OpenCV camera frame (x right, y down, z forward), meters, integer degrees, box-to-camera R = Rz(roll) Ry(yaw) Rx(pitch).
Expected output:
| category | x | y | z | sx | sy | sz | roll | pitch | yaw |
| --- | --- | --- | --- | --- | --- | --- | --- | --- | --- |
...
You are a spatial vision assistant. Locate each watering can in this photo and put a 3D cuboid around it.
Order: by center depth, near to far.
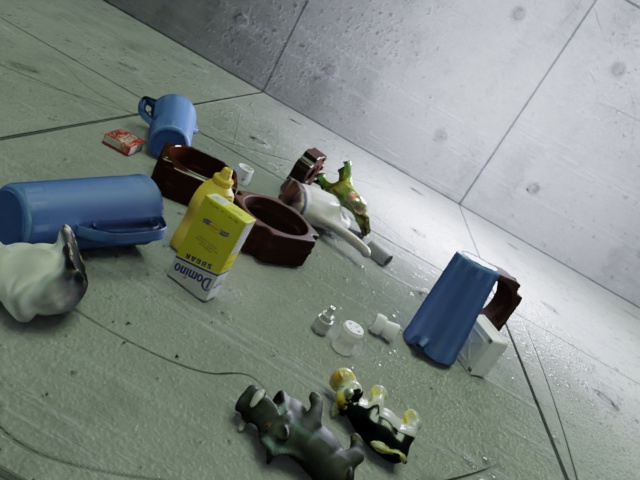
| category | x | y | z | sx | sy | sz | roll | pitch | yaw |
| --- | --- | --- | --- | --- | --- | --- | --- | --- | --- |
| watering can | 0.005 | -0.075 | 1.491 | 0.223 | 0.103 | 0.354 | 17 | 23 | -33 |

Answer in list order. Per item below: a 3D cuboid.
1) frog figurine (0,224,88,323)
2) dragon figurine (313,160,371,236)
| category | x | y | z | sx | sy | sz | roll | pitch | yaw |
| --- | --- | --- | --- | --- | --- | --- | --- | --- | --- |
| frog figurine | -0.406 | 0.054 | 0.695 | 0.160 | 0.119 | 0.140 | -19 | 51 | -18 |
| dragon figurine | 0.085 | -0.115 | 1.672 | 0.244 | 0.122 | 0.407 | 63 | -4 | 6 |
